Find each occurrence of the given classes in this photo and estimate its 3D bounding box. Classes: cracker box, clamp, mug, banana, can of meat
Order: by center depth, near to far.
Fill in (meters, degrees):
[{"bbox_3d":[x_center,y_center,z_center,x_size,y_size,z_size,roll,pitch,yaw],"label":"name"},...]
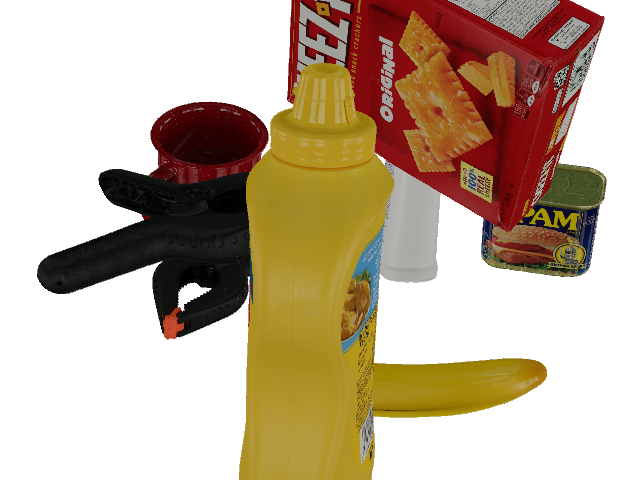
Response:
[{"bbox_3d":[-0.083,-0.007,0.640,0.172,0.039,0.120,-1,40,23],"label":"clamp"},{"bbox_3d":[0.077,-0.126,0.768,0.214,0.164,0.072,32,55,21],"label":"cracker box"},{"bbox_3d":[0.062,0.101,0.772,0.198,0.037,0.069,2,28,14],"label":"banana"},{"bbox_3d":[-0.098,-0.048,0.860,0.093,0.081,0.117,31,46,28],"label":"mug"},{"bbox_3d":[0.191,-0.019,0.929,0.102,0.084,0.057,9,41,14],"label":"can of meat"},{"bbox_3d":[-0.116,0.022,1.074,0.165,0.036,0.209,20,38,17],"label":"clamp"}]

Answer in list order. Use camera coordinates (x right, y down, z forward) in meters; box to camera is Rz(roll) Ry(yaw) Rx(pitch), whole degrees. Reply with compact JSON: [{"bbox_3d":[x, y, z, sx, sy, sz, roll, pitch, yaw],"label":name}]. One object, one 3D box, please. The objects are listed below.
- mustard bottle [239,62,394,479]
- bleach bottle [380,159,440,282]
[{"bbox_3d":[-0.002,0.022,0.440,0.058,0.192,0.096,8,25,11],"label":"mustard bottle"},{"bbox_3d":[0.102,-0.087,1.159,0.068,0.251,0.102,0,26,-9],"label":"bleach bottle"}]
